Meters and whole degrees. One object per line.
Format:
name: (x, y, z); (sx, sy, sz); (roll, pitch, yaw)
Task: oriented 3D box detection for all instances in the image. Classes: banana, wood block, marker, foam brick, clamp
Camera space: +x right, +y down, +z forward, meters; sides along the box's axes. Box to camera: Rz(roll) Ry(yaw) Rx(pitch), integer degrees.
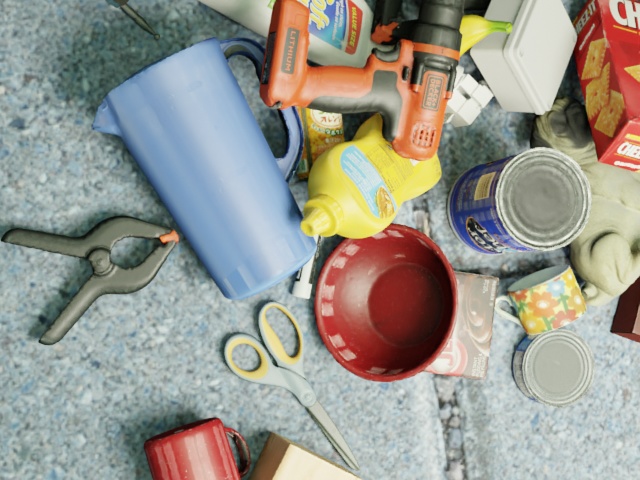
banana: (0.121, -0.161, 1.104); (0.037, 0.198, 0.070); (-21, 60, -44)
wood block: (-0.048, 0.309, 1.066); (0.090, 0.091, 0.206); (28, 82, -11)
marker: (-0.007, 0.001, 1.124); (0.020, 0.020, 0.121); (14, 85, -12)
foam brick: (0.367, 0.075, 1.189); (0.053, 0.051, 0.078); (20, 83, -10)
clamp: (-0.228, 0.016, 1.066); (0.171, 0.039, 0.120); (-29, 99, -12)
clamp: (0.120, -0.278, 1.134); (0.209, 0.036, 0.164); (-37, 93, -30)

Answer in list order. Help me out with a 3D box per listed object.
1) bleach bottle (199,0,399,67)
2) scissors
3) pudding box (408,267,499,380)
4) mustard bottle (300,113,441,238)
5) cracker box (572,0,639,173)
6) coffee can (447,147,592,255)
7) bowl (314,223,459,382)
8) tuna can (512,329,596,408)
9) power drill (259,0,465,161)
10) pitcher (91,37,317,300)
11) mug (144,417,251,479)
bleach bottle: (-0.003, -0.241, 1.115); (0.250, 0.068, 0.102); (26, 76, -14)
scissors: (-0.034, 0.164, 1.114); (0.096, 0.016, 0.202); (-20, 92, -11)
pudding box: (0.137, 0.089, 1.143); (0.090, 0.039, 0.113); (8, 86, -11)
mustard bottle: (0.042, -0.056, 1.064); (0.191, 0.058, 0.096); (-40, 100, -43)
cracker box: (0.364, -0.160, 1.131); (0.164, 0.072, 0.213); (13, 49, -14)
coffee can: (0.204, -0.037, 1.111); (0.102, 0.140, 0.103); (1, 87, -13)
bowl: (0.077, 0.065, 1.099); (0.162, 0.055, 0.162); (-4, 82, 29)
tuna can: (0.255, 0.139, 1.170); (0.086, 0.034, 0.086); (1, 88, -13)
power drill: (0.044, -0.179, 1.022); (0.187, 0.057, 0.184); (9, 93, -13)
pitcher: (-0.095, -0.073, 1.055); (0.149, 0.144, 0.243); (-25, 99, 31)
mug: (-0.117, 0.223, 1.062); (0.117, 0.093, 0.081); (-15, 85, -43)
